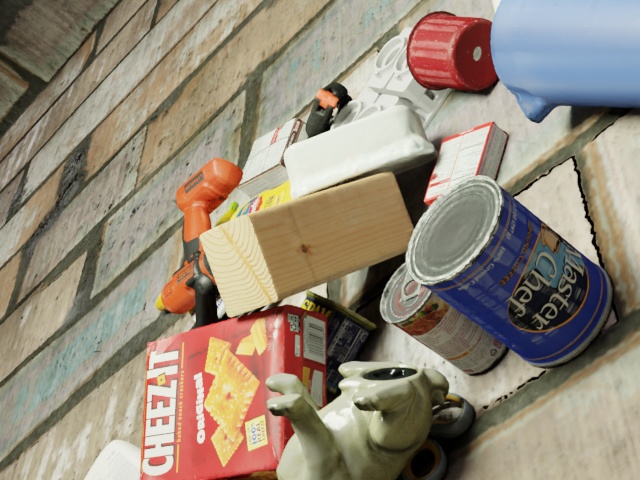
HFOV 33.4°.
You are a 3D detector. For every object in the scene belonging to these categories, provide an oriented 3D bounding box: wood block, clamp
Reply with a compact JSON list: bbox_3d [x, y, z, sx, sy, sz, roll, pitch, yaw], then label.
[{"bbox_3d":[-0.007,0.001,1.106,0.205,0.091,0.090,-18,-2,-41],"label":"wood block"},{"bbox_3d":[-0.133,0.109,1.293,0.036,0.164,0.210,47,112,27],"label":"clamp"},{"bbox_3d":[0.004,-0.151,1.393,0.171,0.039,0.120,32,-98,-82],"label":"clamp"}]

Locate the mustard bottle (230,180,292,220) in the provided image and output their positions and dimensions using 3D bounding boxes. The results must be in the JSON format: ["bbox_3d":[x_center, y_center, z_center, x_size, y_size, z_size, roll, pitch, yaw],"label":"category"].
[{"bbox_3d":[-0.068,-0.024,1.408,0.192,0.058,0.096,-21,45,49],"label":"mustard bottle"}]

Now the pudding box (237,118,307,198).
[{"bbox_3d":[-0.064,-0.117,1.534,0.114,0.039,0.090,-24,40,49],"label":"pudding box"}]

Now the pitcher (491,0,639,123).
[{"bbox_3d":[0.276,-0.187,0.941,0.144,0.149,0.243,-32,23,-20],"label":"pitcher"}]

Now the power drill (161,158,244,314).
[{"bbox_3d":[-0.140,-0.014,1.393,0.185,0.057,0.187,-35,40,36],"label":"power drill"}]

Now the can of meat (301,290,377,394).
[{"bbox_3d":[0.002,0.108,1.136,0.084,0.057,0.102,-61,26,-5],"label":"can of meat"}]

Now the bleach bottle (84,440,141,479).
[{"bbox_3d":[-0.200,0.313,1.229,0.102,0.068,0.251,-60,29,-8],"label":"bleach bottle"}]

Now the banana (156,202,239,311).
[{"bbox_3d":[-0.173,0.033,1.546,0.198,0.037,0.069,-51,8,5],"label":"banana"}]

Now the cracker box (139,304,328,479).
[{"bbox_3d":[-0.092,0.168,1.091,0.214,0.072,0.164,-18,62,38],"label":"cracker box"}]

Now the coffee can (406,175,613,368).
[{"bbox_3d":[0.156,0.027,0.876,0.103,0.140,0.103,-40,30,28],"label":"coffee can"}]

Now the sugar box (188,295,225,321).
[{"bbox_3d":[-0.137,0.067,1.431,0.093,0.048,0.176,-53,30,4],"label":"sugar box"}]

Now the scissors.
[{"bbox_3d":[0.062,0.190,0.984,0.202,0.016,0.096,-26,39,46],"label":"scissors"}]

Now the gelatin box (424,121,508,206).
[{"bbox_3d":[0.154,-0.075,1.126,0.073,0.030,0.089,-18,44,49],"label":"gelatin box"}]

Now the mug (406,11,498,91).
[{"bbox_3d":[0.168,-0.218,1.222,0.117,0.093,0.082,-24,23,-22],"label":"mug"}]

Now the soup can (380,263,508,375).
[{"bbox_3d":[0.113,0.067,0.944,0.069,0.102,0.068,-40,30,28],"label":"soup can"}]
